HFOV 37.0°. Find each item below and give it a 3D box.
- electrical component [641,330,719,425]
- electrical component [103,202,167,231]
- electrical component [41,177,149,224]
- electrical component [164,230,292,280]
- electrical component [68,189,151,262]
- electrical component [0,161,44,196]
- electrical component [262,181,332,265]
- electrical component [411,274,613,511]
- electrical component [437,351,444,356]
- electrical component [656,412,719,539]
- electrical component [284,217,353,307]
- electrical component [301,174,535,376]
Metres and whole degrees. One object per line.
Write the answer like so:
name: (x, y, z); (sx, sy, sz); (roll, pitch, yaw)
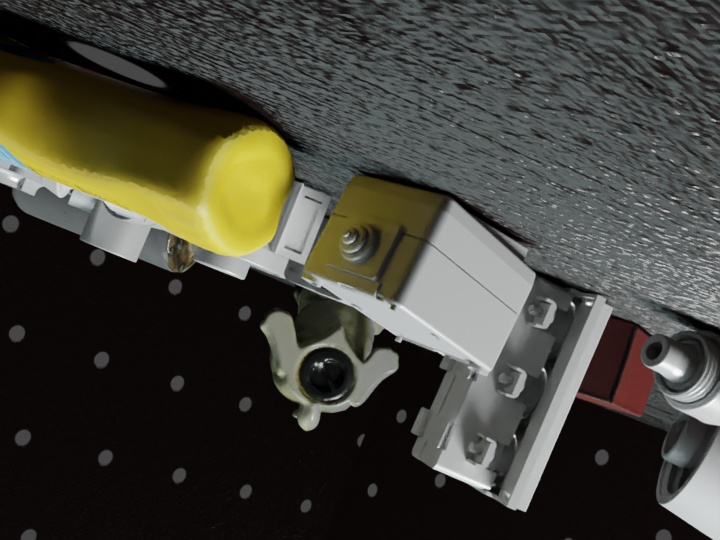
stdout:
electrical component: (0.167, 0.050, 0.537); (0.062, 0.043, 0.043); (25, 176, -29)
electrical component: (-0.129, -0.053, 0.685); (0.055, 0.055, 0.047); (19, 180, 35)
electrical component: (-0.133, -0.060, 0.573); (0.057, 0.058, 0.078); (19, 177, -5)
electrical component: (-0.093, -0.028, 0.791); (0.108, 0.060, 0.108); (22, 177, 1)
electrical component: (-0.182, -0.056, 0.769); (0.079, 0.077, 0.044); (23, 177, -14)
electrical component: (-0.291, -0.110, 0.743); (0.186, 0.060, 0.105); (20, 176, 30)
electrical component: (-0.062, -0.037, 0.616); (0.081, 0.042, 0.064); (23, 180, -6)
electrical component: (0.082, 0.062, 0.600); (0.063, 0.121, 0.079); (25, 176, -15)
electrical component: (0.096, 0.049, 0.882); (0.096, 0.061, 0.062); (35, 169, -38)
electrical component: (0.243, 0.125, 0.737); (0.060, 0.108, 0.108); (28, 177, 5)
electrical component: (0.000, 0.000, 0.732); (0.089, 0.050, 0.056); (20, 177, 30)
electrical component: (0.026, -0.004, 0.479); (0.062, 0.061, 0.096); (19, 168, 44)
